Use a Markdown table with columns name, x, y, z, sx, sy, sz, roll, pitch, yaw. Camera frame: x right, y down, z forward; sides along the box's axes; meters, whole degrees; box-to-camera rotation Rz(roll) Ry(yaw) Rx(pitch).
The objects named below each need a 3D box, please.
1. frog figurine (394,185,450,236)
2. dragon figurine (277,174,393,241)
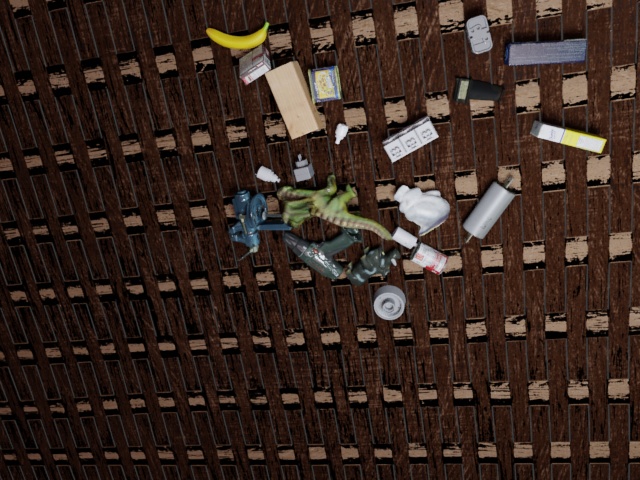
| name | x | y | z | sx | sy | sz | roll | pitch | yaw |
| --- | --- | --- | --- | --- | --- | --- | --- | --- | --- |
| frog figurine | 0.310 | -0.109 | 1.561 | 0.138 | 0.122 | 0.159 | -36 | 91 | -14 |
| dragon figurine | 0.005 | -0.077 | 1.528 | 0.244 | 0.417 | 0.119 | -20 | 127 | -24 |
